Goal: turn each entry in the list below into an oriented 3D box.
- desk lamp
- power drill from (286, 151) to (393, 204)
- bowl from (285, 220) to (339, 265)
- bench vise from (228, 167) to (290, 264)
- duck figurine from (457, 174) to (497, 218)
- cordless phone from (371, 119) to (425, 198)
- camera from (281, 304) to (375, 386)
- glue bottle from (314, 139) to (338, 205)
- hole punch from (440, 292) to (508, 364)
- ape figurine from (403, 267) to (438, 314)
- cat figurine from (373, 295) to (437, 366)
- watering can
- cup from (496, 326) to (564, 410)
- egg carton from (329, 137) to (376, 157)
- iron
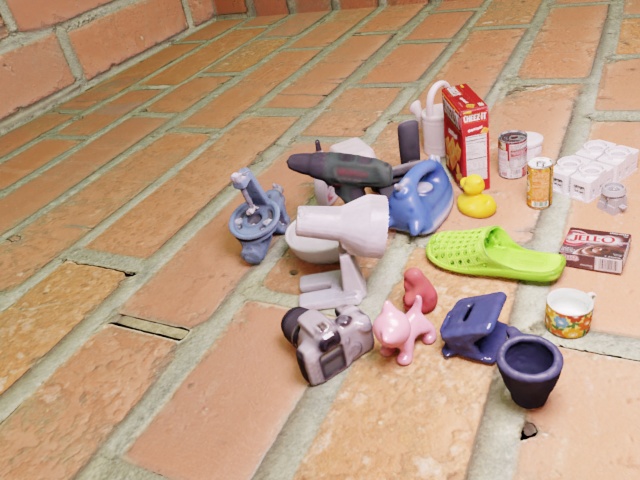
[{"bbox_3d":[0.041,0.020,1.092,0.203,0.214,0.118,-10,34,5],"label":"desk lamp"},{"bbox_3d":[0.052,-0.102,1.273,0.229,0.209,0.075,-3,35,15],"label":"power drill"},{"bbox_3d":[0.011,0.004,1.250,0.167,0.075,0.167,-9,34,6],"label":"bowl"},{"bbox_3d":[-0.149,-0.083,1.301,0.121,0.220,0.207,-8,34,7],"label":"bench vise"},{"bbox_3d":[0.352,-0.105,1.289,0.078,0.086,0.104,-24,35,-16],"label":"duck figurine"},{"bbox_3d":[0.185,-0.200,1.395,0.147,0.185,0.094,-17,34,-7],"label":"cordless phone"},{"bbox_3d":[0.001,0.157,1.004,0.143,0.101,0.136,-29,37,-23],"label":"camera"},{"bbox_3d":[0.007,-0.168,1.418,0.037,0.173,0.078,7,38,27],"label":"glue bottle"},{"bbox_3d":[0.255,0.139,0.955,0.100,0.091,0.109,9,39,29],"label":"hole punch"},{"bbox_3d":[0.177,0.088,1.056,0.075,0.092,0.078,14,42,34],"label":"ape figurine"},{"bbox_3d":[0.136,0.144,0.963,0.067,0.118,0.128,22,47,41],"label":"cat figurine"},{"bbox_3d":[0.315,-0.331,1.537,0.172,0.194,0.101,8,39,28],"label":"watering can"},{"bbox_3d":[0.305,0.195,0.853,0.091,0.095,0.117,-13,33,-1],"label":"cup"},{"bbox_3d":[0.089,-0.224,1.568,0.107,0.069,0.150,-21,34,-13],"label":"egg carton"},{"bbox_3d":[0.233,-0.119,1.299,0.118,0.142,0.259,13,41,34],"label":"iron"}]
